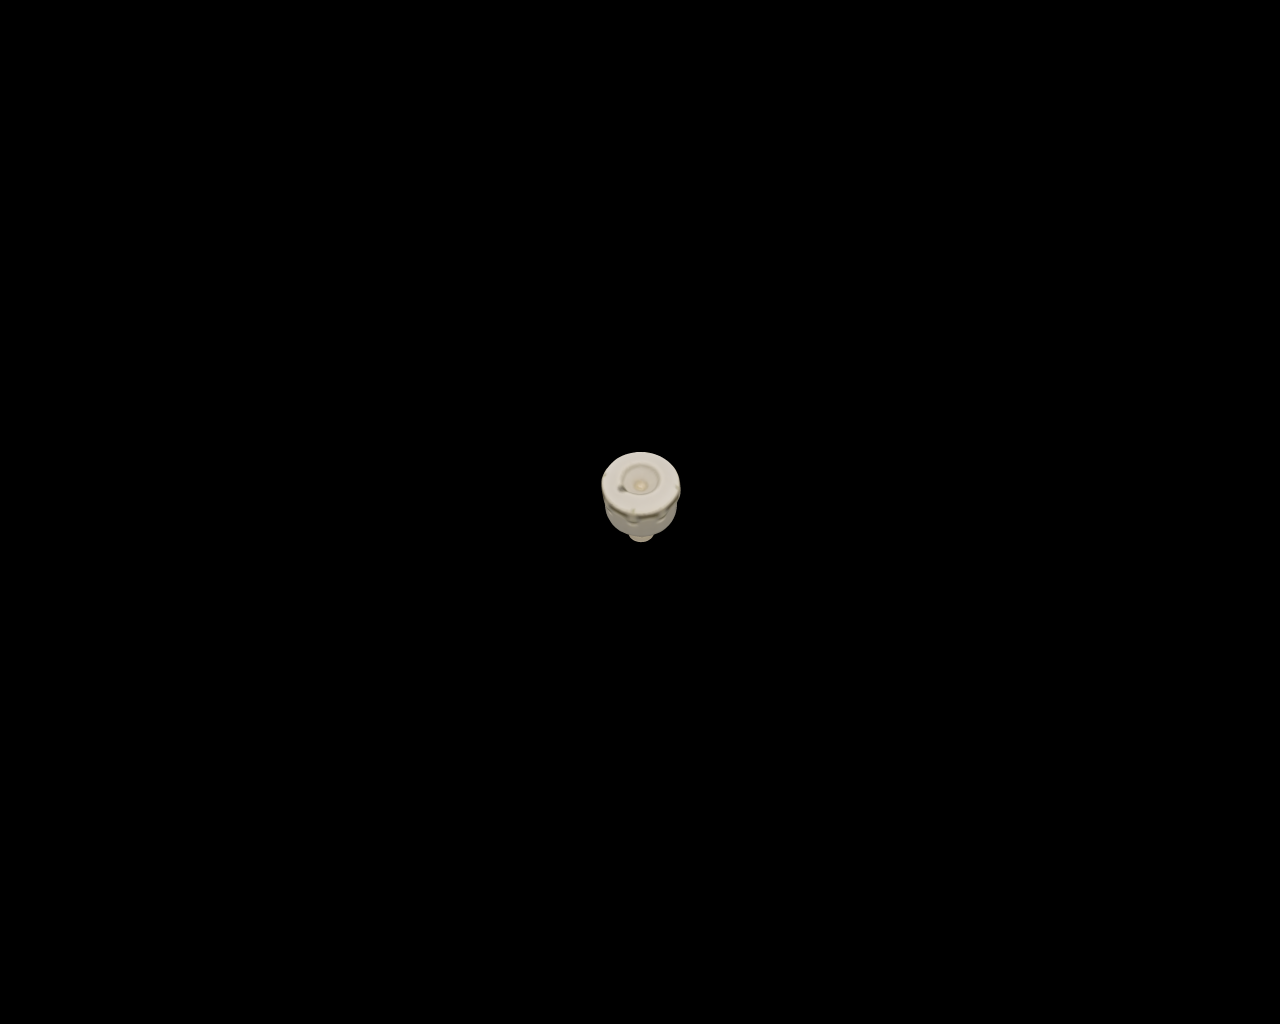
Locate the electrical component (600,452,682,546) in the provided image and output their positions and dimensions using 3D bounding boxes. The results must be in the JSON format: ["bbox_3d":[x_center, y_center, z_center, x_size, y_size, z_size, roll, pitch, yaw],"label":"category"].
[{"bbox_3d":[0.001,-0.003,0.650,0.048,0.048,0.062,0,-34,0],"label":"electrical component"}]
